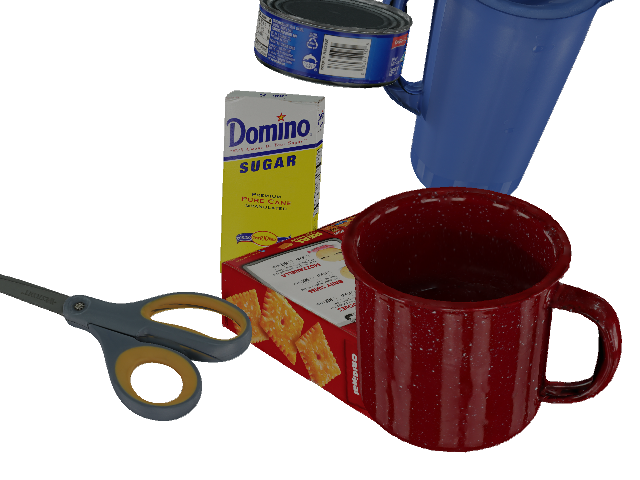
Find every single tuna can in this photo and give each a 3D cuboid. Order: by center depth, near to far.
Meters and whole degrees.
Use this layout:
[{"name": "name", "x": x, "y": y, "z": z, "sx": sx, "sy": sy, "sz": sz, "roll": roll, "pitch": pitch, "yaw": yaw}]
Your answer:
[{"name": "tuna can", "x": 0.006, "y": -0.113, "z": 0.595, "sx": 0.086, "sy": 0.034, "sz": 0.086, "roll": 8, "pitch": 24, "yaw": -4}]

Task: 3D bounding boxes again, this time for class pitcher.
[{"name": "pitcher", "x": 0.138, "y": -0.145, "z": 0.920, "sx": 0.149, "sy": 0.243, "sz": 0.144, "roll": 36, "pitch": 55, "yaw": 21}]

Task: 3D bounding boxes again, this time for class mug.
[{"name": "mug", "x": 0.067, "y": 0.037, "z": 0.450, "sx": 0.117, "sy": 0.081, "sz": 0.093, "roll": 10, "pitch": 34, "yaw": 20}]

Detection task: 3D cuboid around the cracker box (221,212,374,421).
[{"name": "cracker box", "x": 0.047, "y": 0.060, "z": 0.866, "sx": 0.163, "sy": 0.072, "sz": 0.214, "roll": -20, "pitch": 33, "yaw": -38}]

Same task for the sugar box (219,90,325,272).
[{"name": "sugar box", "x": -0.047, "y": -0.053, "z": 1.033, "sx": 0.093, "sy": 0.176, "sz": 0.048, "roll": 5, "pitch": 17, "yaw": 9}]

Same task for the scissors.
[{"name": "scissors", "x": -0.142, "y": 0.058, "z": 0.635, "sx": 0.202, "sy": 0.096, "sz": 0.016, "roll": 4, "pitch": -43, "yaw": 10}]
